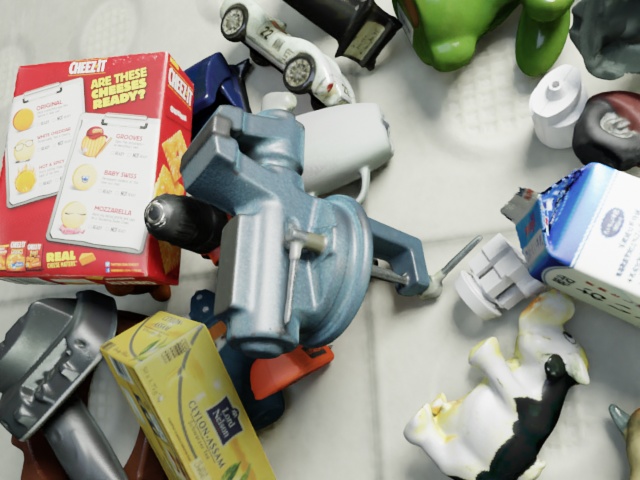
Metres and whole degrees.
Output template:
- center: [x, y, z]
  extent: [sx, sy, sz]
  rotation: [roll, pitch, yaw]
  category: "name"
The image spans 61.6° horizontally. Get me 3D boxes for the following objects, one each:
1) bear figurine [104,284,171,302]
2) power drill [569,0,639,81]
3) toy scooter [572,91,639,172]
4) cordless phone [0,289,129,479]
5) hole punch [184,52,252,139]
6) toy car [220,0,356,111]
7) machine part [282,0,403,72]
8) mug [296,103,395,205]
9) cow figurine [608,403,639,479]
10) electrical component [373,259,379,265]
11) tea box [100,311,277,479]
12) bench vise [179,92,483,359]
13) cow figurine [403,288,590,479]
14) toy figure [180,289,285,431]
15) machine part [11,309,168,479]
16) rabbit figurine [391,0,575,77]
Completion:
- center: [-0.215, -0.034, 0.610]
  extent: [0.132, 0.120, 0.196]
  rotation: [-43, 65, 8]
  category: "bear figurine"
- center: [0.289, -0.183, 0.364]
  extent: [0.232, 0.085, 0.207]
  rotation: [27, 65, 36]
  category: "power drill"
- center: [0.290, -0.076, 0.381]
  extent: [0.184, 0.075, 0.135]
  rotation: [34, 73, 20]
  category: "toy scooter"
- center: [-0.223, 0.154, 0.508]
  extent: [0.146, 0.088, 0.184]
  rotation: [-45, 74, 11]
  category: "cordless phone"
- center: [-0.148, -0.154, 0.620]
  extent: [0.142, 0.092, 0.116]
  rotation: [-27, 64, 24]
  category: "hole punch"
- center: [-0.037, -0.199, 0.577]
  extent: [0.202, 0.073, 0.056]
  rotation: [44, 101, 28]
  category: "toy car"
- center: [0.007, -0.222, 0.524]
  extent: [0.139, 0.084, 0.039]
  rotation: [25, 66, -10]
  category: "machine part"
- center: [0.018, -0.081, 0.522]
  extent: [0.107, 0.080, 0.109]
  rotation: [-19, 68, 16]
  category: "mug"
- center: [0.224, 0.191, 0.345]
  extent: [0.127, 0.085, 0.195]
  rotation: [38, 80, 17]
  category: "cow figurine"
- center: [0.018, 0.001, 0.534]
  extent: [0.094, 0.021, 0.063]
  rotation: [13, 85, 31]
  category: "electrical component"
- center: [-0.116, 0.155, 0.477]
  extent: [0.098, 0.068, 0.169]
  rotation: [3, 119, 52]
  category: "tea box"
- center: [0.005, -0.006, 0.439]
  extent: [0.129, 0.240, 0.224]
  rotation: [-44, 40, 40]
  category: "bench vise"
- center: [0.153, 0.120, 0.412]
  extent: [0.098, 0.068, 0.167]
  rotation: [45, 104, 22]
  category: "cow figurine"
- center: [-0.090, 0.116, 0.545]
  extent: [0.155, 0.064, 0.057]
  rotation: [55, 144, 30]
  category: "toy figure"
- center: [-0.228, 0.179, 0.587]
  extent: [0.202, 0.087, 0.201]
  rotation: [6, 81, 30]
  category: "machine part"
- center: [0.158, -0.227, 0.462]
  extent: [0.170, 0.121, 0.159]
  rotation: [-24, 61, 5]
  category: "rabbit figurine"
